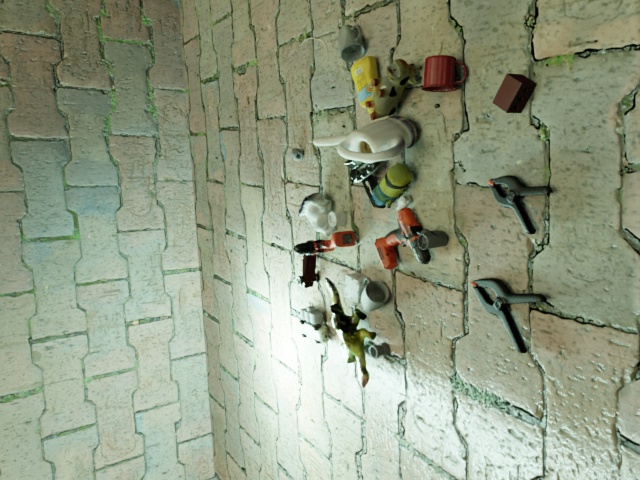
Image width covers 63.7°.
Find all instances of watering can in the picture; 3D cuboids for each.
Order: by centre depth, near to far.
[{"bbox_3d":[0.140,-0.302,1.545,0.351,0.226,0.102,31,140,53],"label":"watering can"}]

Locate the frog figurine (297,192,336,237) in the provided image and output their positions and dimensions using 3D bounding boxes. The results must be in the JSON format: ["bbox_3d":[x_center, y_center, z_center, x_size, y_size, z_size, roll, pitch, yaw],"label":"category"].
[{"bbox_3d":[0.006,-0.098,1.946,0.160,0.125,0.134,35,125,5],"label":"frog figurine"}]

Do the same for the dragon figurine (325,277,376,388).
[{"bbox_3d":[0.092,0.348,1.871,0.419,0.122,0.237,-118,28,-47],"label":"dragon figurine"}]
